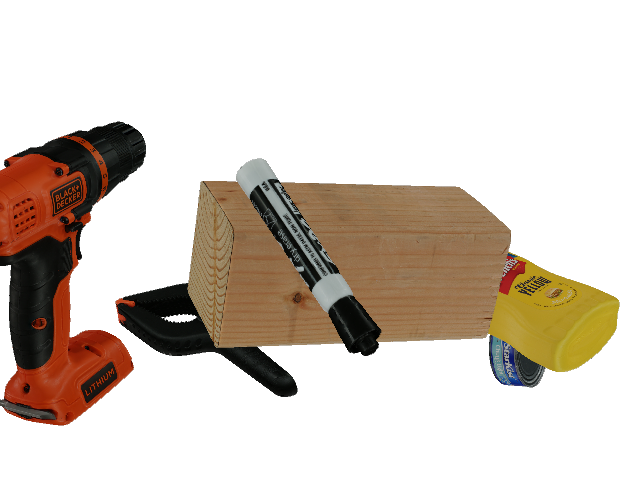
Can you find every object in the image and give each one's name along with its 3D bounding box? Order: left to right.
[{"bbox_3d":[-0.177,0.020,0.755,0.057,0.188,0.184,8,24,24],"label":"power drill"},{"bbox_3d":[-0.101,0.086,1.041,0.210,0.036,0.164,2,35,5],"label":"clamp"},{"bbox_3d":[-0.006,0.008,0.534,0.020,0.121,0.020,-27,-27,-15],"label":"marker"},{"bbox_3d":[0.019,0.015,0.766,0.205,0.091,0.090,0,25,-21],"label":"wood block"},{"bbox_3d":[0.165,0.049,0.968,0.096,0.058,0.192,-29,39,-35],"label":"mustard bottle"},{"bbox_3d":[0.216,0.116,1.162,0.034,0.086,0.086,-1,0,35],"label":"tuna can"}]
